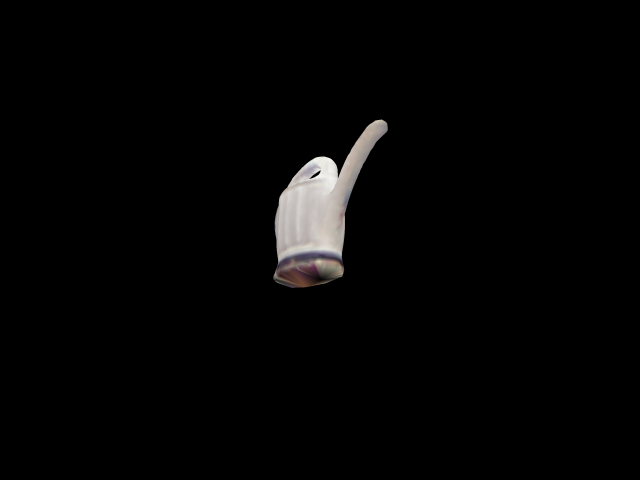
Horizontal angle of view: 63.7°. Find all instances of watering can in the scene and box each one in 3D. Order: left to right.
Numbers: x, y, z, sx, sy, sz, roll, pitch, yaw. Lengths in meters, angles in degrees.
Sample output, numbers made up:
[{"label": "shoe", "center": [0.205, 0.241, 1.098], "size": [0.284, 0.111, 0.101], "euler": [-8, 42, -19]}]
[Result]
[{"label": "watering can", "center": [0.003, -0.043, 0.850], "size": [0.104, 0.228, 0.343], "euler": [11, -21, -27]}]
